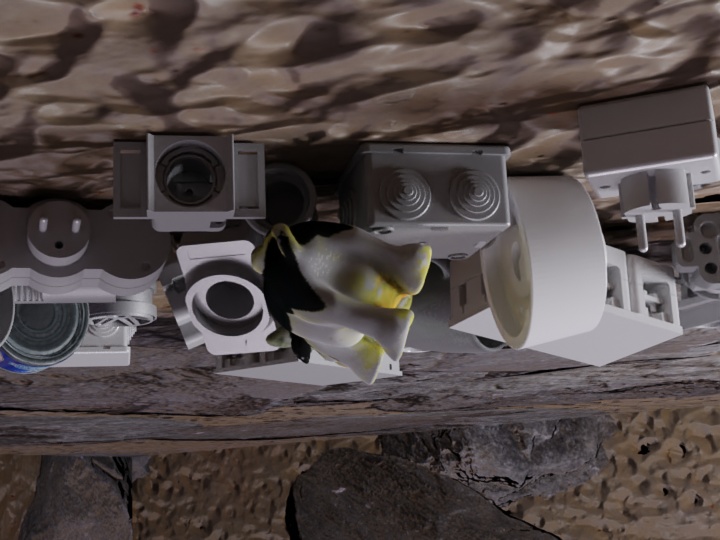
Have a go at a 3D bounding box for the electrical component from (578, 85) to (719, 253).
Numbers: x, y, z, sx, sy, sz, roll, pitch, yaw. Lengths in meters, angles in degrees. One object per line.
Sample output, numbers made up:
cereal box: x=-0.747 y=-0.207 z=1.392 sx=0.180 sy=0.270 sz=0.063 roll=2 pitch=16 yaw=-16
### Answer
electrical component: x=0.153 y=-0.047 z=0.558 sx=0.066 sy=0.076 sz=0.047 roll=-8 pitch=167 yaw=20

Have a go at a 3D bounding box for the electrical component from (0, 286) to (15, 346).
electrical component: x=-0.278 y=0.016 z=0.708 sx=0.064 sy=0.099 sz=0.099 roll=-14 pitch=165 yaw=18

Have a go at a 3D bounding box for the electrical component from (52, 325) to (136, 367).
electrical component: x=-0.262 y=0.061 z=1.014 sx=0.100 sy=0.048 sz=0.099 roll=0 pitch=167 yaw=-13

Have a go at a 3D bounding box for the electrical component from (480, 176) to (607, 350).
electrical component: x=0.118 y=-0.008 z=0.670 sx=0.060 sy=0.108 sz=0.108 roll=-8 pitch=168 yaw=-8

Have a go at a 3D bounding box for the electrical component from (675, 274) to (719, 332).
electrical component: x=0.318 y=0.009 z=0.884 sx=0.079 sy=0.063 sz=0.121 roll=2 pitch=166 yaw=-23

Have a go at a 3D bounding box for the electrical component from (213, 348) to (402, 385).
electrical component: x=-0.051 y=0.079 z=1.117 sx=0.105 sy=0.060 sz=0.186 roll=-11 pitch=165 yaw=32

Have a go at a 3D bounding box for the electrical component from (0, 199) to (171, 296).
electrical component: x=-0.186 y=-0.019 z=0.661 sx=0.138 sy=0.052 sz=0.073 roll=1 pitch=162 yaw=-18

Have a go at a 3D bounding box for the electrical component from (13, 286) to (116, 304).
electrical component: x=-0.217 y=0.002 z=0.772 sx=0.081 sy=0.043 sz=0.043 roll=0 pitch=167 yaw=-12

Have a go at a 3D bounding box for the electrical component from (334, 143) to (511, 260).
electrical component: x=0.036 y=-0.038 z=0.639 sx=0.100 sy=0.048 sz=0.099 roll=0 pitch=167 yaw=-12

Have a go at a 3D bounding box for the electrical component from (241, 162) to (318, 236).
electrical component: x=-0.045 y=-0.036 z=0.648 sx=0.044 sy=0.044 sz=0.065 roll=-4 pitch=172 yaw=3

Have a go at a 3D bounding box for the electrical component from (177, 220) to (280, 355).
electrical component: x=-0.081 y=0.008 z=0.696 sx=0.050 sy=0.055 sz=0.089 roll=-5 pitch=127 yaw=8

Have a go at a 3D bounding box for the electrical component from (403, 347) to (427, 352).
electrical component: x=0.053 y=0.042 z=0.977 sx=0.108 sy=0.060 sz=0.108 roll=-3 pitch=168 yaw=-1

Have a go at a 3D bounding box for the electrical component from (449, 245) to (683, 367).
electrical component: x=0.152 y=0.017 z=0.801 sx=0.150 sy=0.061 sz=0.089 roll=15 pitch=152 yaw=-29

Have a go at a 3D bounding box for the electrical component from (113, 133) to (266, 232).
electrical component: x=-0.094 y=-0.045 z=0.590 sx=0.081 sy=0.042 sz=0.064 roll=0 pitch=169 yaw=-10

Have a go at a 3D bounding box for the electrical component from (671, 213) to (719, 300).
electrical component: x=0.271 y=-0.009 z=0.804 sx=0.078 sy=0.058 sz=0.057 roll=-4 pitch=165 yaw=5

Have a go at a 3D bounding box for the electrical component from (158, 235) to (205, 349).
electrical component: x=-0.112 y=0.009 z=0.771 sx=0.057 sy=0.078 sz=0.058 roll=-23 pitch=170 yaw=-10
